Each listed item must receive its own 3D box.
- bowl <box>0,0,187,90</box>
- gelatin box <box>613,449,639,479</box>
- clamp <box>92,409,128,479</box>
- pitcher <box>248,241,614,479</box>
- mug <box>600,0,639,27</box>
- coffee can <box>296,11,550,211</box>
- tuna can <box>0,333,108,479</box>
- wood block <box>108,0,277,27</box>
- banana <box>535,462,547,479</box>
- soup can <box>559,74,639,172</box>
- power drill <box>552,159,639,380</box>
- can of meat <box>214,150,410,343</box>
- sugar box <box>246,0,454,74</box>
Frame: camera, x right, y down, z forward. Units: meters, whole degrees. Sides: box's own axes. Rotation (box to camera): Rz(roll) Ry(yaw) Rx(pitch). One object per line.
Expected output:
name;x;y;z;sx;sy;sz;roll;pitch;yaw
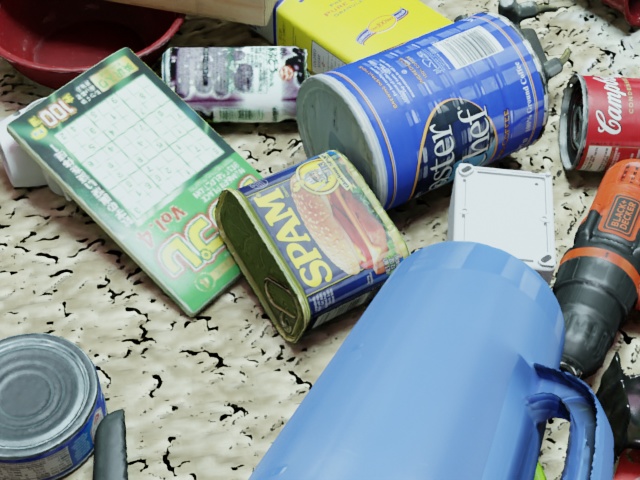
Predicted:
bowl;-0.179;-0.162;0.817;0.162;0.055;0.162;1;50;-1
gelatin box;0.200;0.135;0.592;0.073;0.030;0.089;20;52;15
clamp;-0.081;0.194;0.531;0.165;0.036;0.209;18;50;12
pitcher;0.056;0.103;0.525;0.149;0.145;0.242;25;39;9
mug;0.255;-0.234;0.877;0.117;0.093;0.082;-5;37;-47
coffee can;0.069;-0.086;0.728;0.140;0.103;0.103;-25;55;-21
tuna can;-0.167;0.096;0.613;0.086;0.034;0.086;1;50;-1
wood block;-0.129;-0.232;0.781;0.206;0.091;0.090;11;51;7
banana;0.067;0.190;0.541;0.197;0.037;0.070;-31;39;-27
soup can;0.226;-0.080;0.751;0.102;0.068;0.068;3;50;-1
power drill;0.241;0.038;0.657;0.188;0.057;0.184;21;53;15
can of meat;-0.004;0.001;0.673;0.083;0.057;0.102;-25;72;-25
sugar box;0.015;-0.175;0.839;0.093;0.048;0.176;-35;60;-27
